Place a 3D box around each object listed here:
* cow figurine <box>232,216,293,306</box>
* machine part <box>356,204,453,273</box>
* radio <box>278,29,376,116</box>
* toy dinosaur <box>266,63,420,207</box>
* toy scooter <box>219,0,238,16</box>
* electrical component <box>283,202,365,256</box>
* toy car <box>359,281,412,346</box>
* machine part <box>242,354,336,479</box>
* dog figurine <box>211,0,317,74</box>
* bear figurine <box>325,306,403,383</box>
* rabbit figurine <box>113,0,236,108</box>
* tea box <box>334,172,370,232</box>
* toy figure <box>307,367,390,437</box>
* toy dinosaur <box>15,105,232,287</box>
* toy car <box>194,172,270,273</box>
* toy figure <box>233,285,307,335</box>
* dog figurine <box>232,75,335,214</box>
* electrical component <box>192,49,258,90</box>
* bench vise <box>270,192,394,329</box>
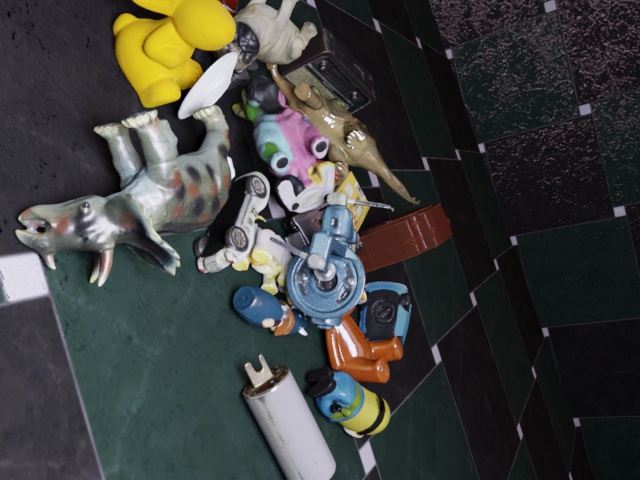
[{"bbox_3d":[-0.070,0.038,0.885,0.167,0.068,0.098,48,31,-38],"label":"cow figurine"},{"bbox_3d":[0.175,-0.007,1.182,0.201,0.201,0.087,-27,95,-60],"label":"machine part"},{"bbox_3d":[0.021,-0.358,1.194,0.229,0.131,0.073,25,51,-53],"label":"radio"},{"bbox_3d":[0.054,-0.212,1.122,0.471,0.105,0.199,46,23,-14],"label":"toy dinosaur"},{"bbox_3d":[-0.193,-0.423,0.929,0.184,0.075,0.135,0,74,-63],"label":"toy scooter"},{"bbox_3d":[-0.002,-0.003,0.968,0.134,0.058,0.115,-30,87,-25],"label":"electrical component"},{"bbox_3d":[0.139,0.174,1.126,0.102,0.109,0.161,54,38,-61],"label":"toy car"},{"bbox_3d":[-0.043,0.273,0.780,0.243,0.079,0.079,64,30,-10],"label":"machine part"},{"bbox_3d":[-0.107,-0.331,0.929,0.190,0.121,0.172,-59,145,-23],"label":"dog figurine"},{"bbox_3d":[0.053,0.149,0.967,0.120,0.132,0.195,-31,107,-59],"label":"bear figurine"},{"bbox_3d":[-0.196,-0.289,0.748,0.122,0.173,0.162,-47,119,-53],"label":"rabbit figurine"},{"bbox_3d":[0.038,-0.060,1.116,0.098,0.068,0.170,60,32,-17],"label":"tea box"},{"bbox_3d":[0.052,0.281,0.924,0.180,0.089,0.082,50,44,-37],"label":"toy figure"},{"bbox_3d":[-0.185,-0.072,0.709,0.405,0.131,0.192,-37,119,-64],"label":"toy dinosaur"},{"bbox_3d":[-0.129,-0.029,0.810,0.056,0.074,0.202,51,35,-34],"label":"toy car"},{"bbox_3d":[-0.074,0.114,0.840,0.154,0.058,0.064,40,48,-50],"label":"toy figure"},{"bbox_3d":[-0.070,-0.171,0.918,0.219,0.108,0.191,55,-15,38],"label":"dog figurine"},{"bbox_3d":[-0.161,-0.306,0.940,0.074,0.048,0.119,66,29,-10],"label":"electrical component"},{"bbox_3d":[0.016,0.022,0.807,0.240,0.129,0.223,45,63,-77],"label":"bench vise"}]
